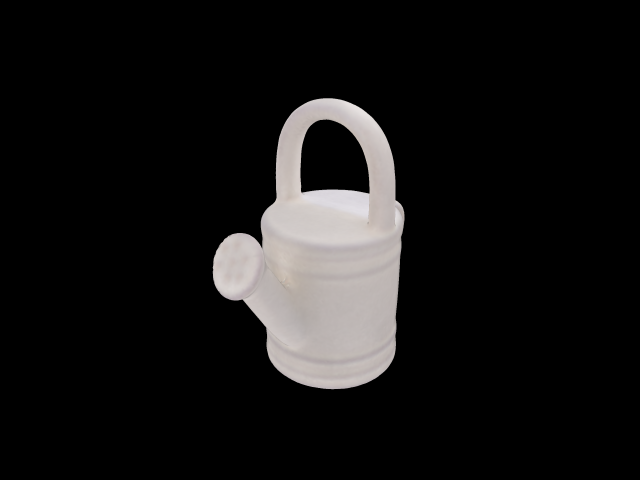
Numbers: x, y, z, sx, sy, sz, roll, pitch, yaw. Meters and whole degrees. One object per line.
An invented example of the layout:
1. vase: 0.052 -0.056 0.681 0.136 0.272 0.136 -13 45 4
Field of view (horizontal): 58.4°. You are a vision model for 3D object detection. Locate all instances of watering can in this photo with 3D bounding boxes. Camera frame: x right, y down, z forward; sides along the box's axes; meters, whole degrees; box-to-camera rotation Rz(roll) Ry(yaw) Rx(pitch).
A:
1. watering can: 0.005 0.002 0.399 0.100 0.194 0.173 9 28 17
